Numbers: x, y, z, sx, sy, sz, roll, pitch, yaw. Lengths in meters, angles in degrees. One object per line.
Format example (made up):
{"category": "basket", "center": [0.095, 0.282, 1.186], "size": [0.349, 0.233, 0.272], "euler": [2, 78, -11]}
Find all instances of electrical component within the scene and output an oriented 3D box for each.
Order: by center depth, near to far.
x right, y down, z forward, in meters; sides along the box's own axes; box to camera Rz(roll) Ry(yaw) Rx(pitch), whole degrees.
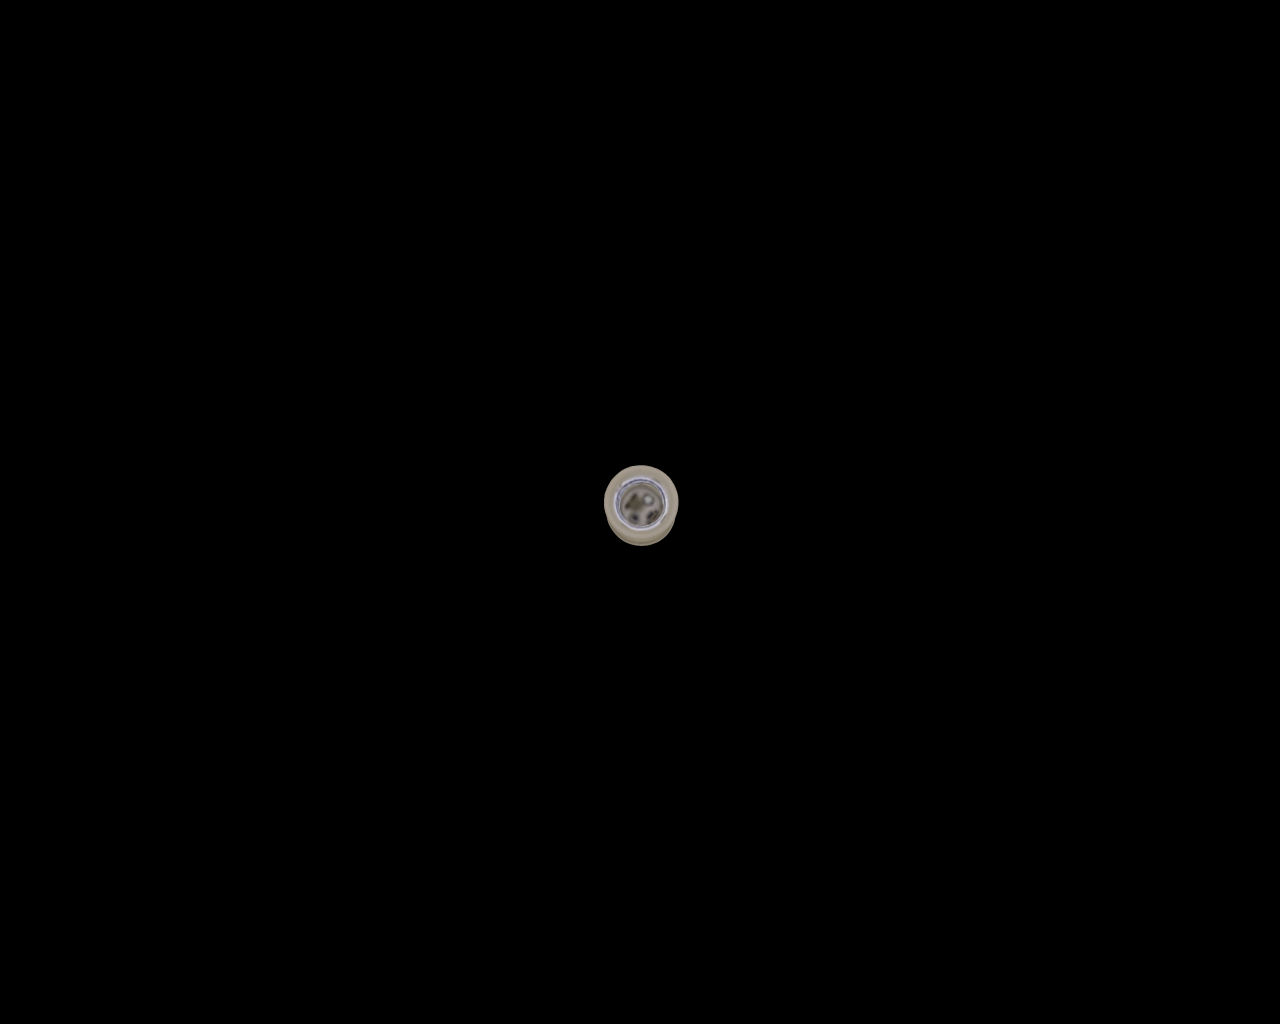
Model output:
{"category": "electrical component", "center": [0.001, -0.003, 0.650], "size": [0.045, 0.045, 0.055], "euler": [0, -8, 0]}
